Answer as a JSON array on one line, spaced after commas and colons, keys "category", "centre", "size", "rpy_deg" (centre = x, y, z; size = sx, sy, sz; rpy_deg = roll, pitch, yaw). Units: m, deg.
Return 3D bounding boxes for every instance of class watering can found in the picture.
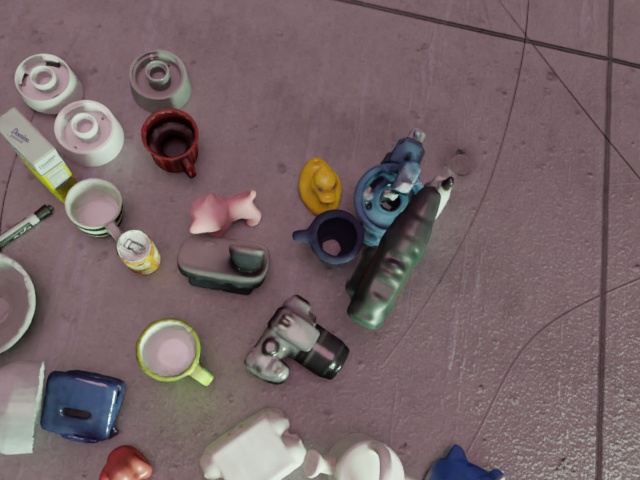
[{"category": "watering can", "centre": [0.064, 0.346, 0.841], "size": [0.173, 0.194, 0.101], "rpy_deg": [-8, 77, -9]}]

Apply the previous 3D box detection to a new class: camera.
[{"category": "camera", "centre": [-0.030, 0.177, 0.919], "size": [0.137, 0.100, 0.143], "rpy_deg": [33, 74, 2]}]

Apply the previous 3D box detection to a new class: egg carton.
[{"category": "egg carton", "centre": [-0.104, 0.335, 0.886], "size": [0.150, 0.069, 0.107], "rpy_deg": [-33, 82, -14]}]

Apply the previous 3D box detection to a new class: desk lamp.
[{"category": "desk lamp", "centre": [-0.463, 0.229, 0.788], "size": [0.203, 0.213, 0.118], "rpy_deg": [2, 76, -7]}]

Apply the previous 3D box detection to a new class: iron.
[{"category": "iron", "centre": [0.200, 0.452, 0.861], "size": [0.118, 0.141, 0.258], "rpy_deg": [30, 74, 1]}]

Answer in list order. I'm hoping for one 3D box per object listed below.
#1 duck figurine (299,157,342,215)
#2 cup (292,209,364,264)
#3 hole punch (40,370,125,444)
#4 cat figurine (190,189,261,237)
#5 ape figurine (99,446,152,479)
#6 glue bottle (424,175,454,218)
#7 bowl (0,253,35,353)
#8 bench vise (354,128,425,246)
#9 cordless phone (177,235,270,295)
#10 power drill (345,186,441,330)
[{"category": "duck figurine", "centre": [0.004, -0.101, 1.001], "size": [0.077, 0.086, 0.104], "rpy_deg": [-11, 78, -10]}, {"category": "cup", "centre": [0.009, 0.003, 0.971], "size": [0.118, 0.095, 0.092], "rpy_deg": [0, 76, -8]}, {"category": "hole punch", "centre": [-0.356, 0.251, 0.861], "size": [0.108, 0.091, 0.101], "rpy_deg": [12, 75, -4]}, {"category": "cat figurine", "centre": [-0.161, -0.051, 0.949], "size": [0.128, 0.117, 0.067], "rpy_deg": [-24, 80, -13]}, {"category": "ape figurine", "centre": [-0.291, 0.346, 0.846], "size": [0.078, 0.092, 0.076], "rpy_deg": [-3, 76, -8]}, {"category": "glue bottle", "centre": [0.195, -0.074, 0.976], "size": [0.037, 0.173, 0.078], "rpy_deg": [16, 74, -3]}, {"category": "bowl", "centre": [-0.517, 0.104, 0.884], "size": [0.167, 0.074, 0.167], "rpy_deg": [2, 76, -7]}, {"category": "bench vise", "centre": [0.123, -0.108, 0.950], "size": [0.121, 0.219, 0.207], "rpy_deg": [7, 75, -6]}, {"category": "cordless phone", "centre": [-0.151, 0.023, 0.897], "size": [0.147, 0.185, 0.094], "rpy_deg": [6, 75, -6]}, {"category": "power drill", "centre": [0.107, 0.037, 0.917], "size": [0.075, 0.208, 0.230], "rpy_deg": [28, 74, 0]}]
